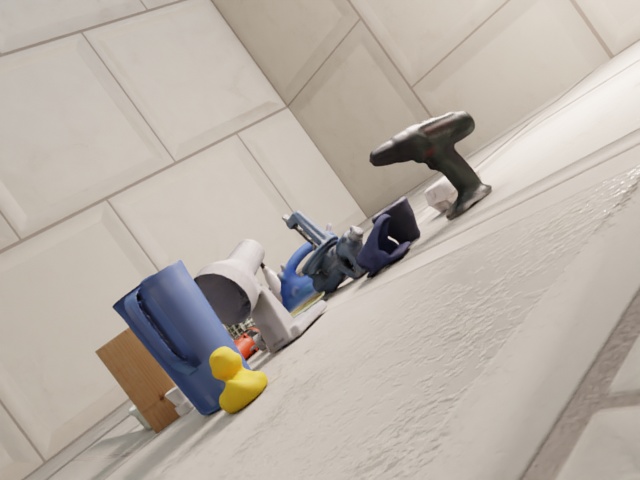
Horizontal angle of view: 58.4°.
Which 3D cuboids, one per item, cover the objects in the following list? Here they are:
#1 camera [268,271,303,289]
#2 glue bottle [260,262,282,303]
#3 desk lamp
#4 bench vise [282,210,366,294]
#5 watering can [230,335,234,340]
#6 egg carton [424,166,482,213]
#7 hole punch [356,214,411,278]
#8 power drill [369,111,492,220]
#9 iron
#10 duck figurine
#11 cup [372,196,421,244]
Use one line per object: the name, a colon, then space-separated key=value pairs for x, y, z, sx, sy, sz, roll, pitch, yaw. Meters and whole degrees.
camera: x=-0.084 y=0.141 z=1.682 sx=0.136 sy=0.101 sz=0.143 roll=-35 pitch=1 yaw=19
glue bottle: x=-0.116 y=0.122 z=1.546 sx=0.037 sy=0.173 sz=0.078 roll=-36 pitch=1 yaw=-2
desk lamp: x=-0.121 y=0.109 z=1.095 sx=0.117 sy=0.213 sz=0.204 roll=-35 pitch=1 yaw=33
bench vise: x=0.017 y=0.001 z=1.339 sx=0.207 sy=0.220 sz=0.122 roll=-35 pitch=1 yaw=26
watering can: x=-0.247 y=0.202 z=1.612 sx=0.100 sy=0.194 sz=0.173 roll=-35 pitch=1 yaw=28
egg carton: x=0.311 y=-0.119 z=1.347 sx=0.107 sy=0.069 sz=0.150 roll=-36 pitch=1 yaw=-14
hole punch: x=0.117 y=0.011 z=1.167 sx=0.101 sy=0.091 sz=0.109 roll=-35 pitch=1 yaw=24
power drill: x=0.243 y=-0.152 z=1.171 sx=0.230 sy=0.208 sz=0.075 roll=-36 pitch=1 yaw=-11
iron: x=-0.023 y=0.076 z=1.466 sx=0.259 sy=0.141 sz=0.118 roll=-36 pitch=1 yaw=-17
duck figurine: x=-0.128 y=0.197 z=0.836 sx=0.077 sy=0.086 sz=0.104 roll=-36 pitch=1 yaw=-2
cup: x=0.170 y=-0.031 z=1.260 sx=0.092 sy=0.095 sz=0.117 roll=-36 pitch=1 yaw=-18
